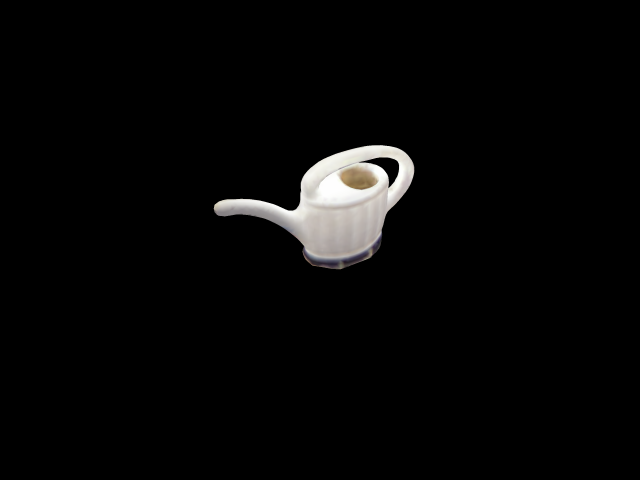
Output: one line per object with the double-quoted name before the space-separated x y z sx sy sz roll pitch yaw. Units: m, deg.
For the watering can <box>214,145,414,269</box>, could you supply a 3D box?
"watering can" 0.003 -0.043 0.850 0.350 0.219 0.106 -19 47 -19
